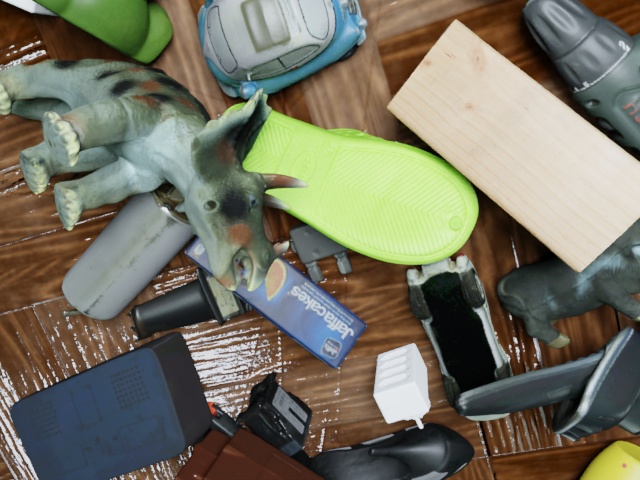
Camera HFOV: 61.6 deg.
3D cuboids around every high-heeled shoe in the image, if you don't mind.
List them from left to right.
[{"bbox_3d":[0.073,0.299,0.667,0.145,0.086,0.248,12,134,-28],"label":"high-heeled shoe"}]

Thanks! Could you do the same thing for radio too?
[{"bbox_3d":[-0.253,0.215,0.656,0.230,0.073,0.131,-24,87,17],"label":"radio"}]

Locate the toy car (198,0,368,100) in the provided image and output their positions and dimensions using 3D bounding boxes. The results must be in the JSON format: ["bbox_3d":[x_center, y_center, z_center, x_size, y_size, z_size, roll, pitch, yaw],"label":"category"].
[{"bbox_3d":[-0.042,-0.188,0.484,0.162,0.103,0.109,-13,107,15],"label":"toy car"}]

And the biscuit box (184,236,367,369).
[{"bbox_3d":[-0.047,0.054,0.580,0.202,0.059,0.063,38,80,-7],"label":"biscuit box"}]

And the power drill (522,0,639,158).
[{"bbox_3d":[0.315,-0.171,0.445,0.207,0.086,0.232,-38,101,15],"label":"power drill"}]

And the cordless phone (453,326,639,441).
[{"bbox_3d":[0.222,0.156,0.525,0.184,0.146,0.089,-13,63,4],"label":"cordless phone"}]

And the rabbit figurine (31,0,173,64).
[{"bbox_3d":[-0.188,-0.269,0.468,0.121,0.159,0.170,30,96,8],"label":"rabbit figurine"}]

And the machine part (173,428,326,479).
[{"bbox_3d":[-0.077,0.329,0.611,0.201,0.087,0.201,29,126,10],"label":"machine part"}]

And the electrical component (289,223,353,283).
[{"bbox_3d":[-0.001,-0.002,0.583,0.063,0.021,0.094,-17,105,15],"label":"electrical component"}]

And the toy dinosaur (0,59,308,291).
[{"bbox_3d":[-0.179,-0.110,0.504,0.405,0.192,0.131,38,135,37],"label":"toy dinosaur"}]

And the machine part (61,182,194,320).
[{"bbox_3d":[-0.204,0.010,0.592,0.079,0.079,0.243,43,110,-7],"label":"machine part"}]

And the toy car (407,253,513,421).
[{"bbox_3d":[0.154,0.106,0.579,0.074,0.056,0.201,-18,104,21],"label":"toy car"}]

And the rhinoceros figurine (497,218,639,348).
[{"bbox_3d":[0.270,0.025,0.527,0.190,0.073,0.112,-32,95,18],"label":"rhinoceros figurine"}]

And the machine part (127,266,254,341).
[{"bbox_3d":[-0.153,0.075,0.622,0.139,0.039,0.084,-22,113,2],"label":"machine part"}]

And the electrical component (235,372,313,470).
[{"bbox_3d":[-0.040,0.227,0.641,0.048,0.075,0.119,-40,94,19],"label":"electrical component"}]
